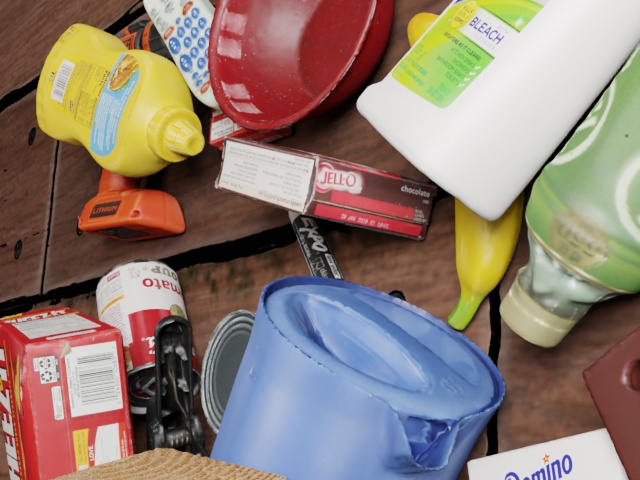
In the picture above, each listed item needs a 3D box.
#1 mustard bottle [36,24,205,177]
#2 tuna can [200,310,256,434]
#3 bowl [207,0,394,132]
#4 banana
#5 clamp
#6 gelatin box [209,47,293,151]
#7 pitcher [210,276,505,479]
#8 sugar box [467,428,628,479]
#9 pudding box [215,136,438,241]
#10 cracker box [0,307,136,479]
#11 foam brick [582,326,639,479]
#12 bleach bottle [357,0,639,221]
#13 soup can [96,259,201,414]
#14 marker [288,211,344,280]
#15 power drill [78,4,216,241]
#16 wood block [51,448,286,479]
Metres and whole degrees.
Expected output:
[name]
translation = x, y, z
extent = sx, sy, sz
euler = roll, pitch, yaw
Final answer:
[mustard bottle]
translation = -0.149, -0.101, 0.825
extent = 0.192, 0.058, 0.096
euler = 29, 100, 44
[tuna can]
translation = -0.045, 0.092, 0.723
extent = 0.086, 0.033, 0.086
euler = -23, 61, 49
[bowl]
translation = -0.004, -0.143, 0.710
extent = 0.162, 0.055, 0.162
euler = -18, 65, 42
[banana]
translation = 0.080, -0.054, 0.591
extent = 0.070, 0.037, 0.198
euler = -27, 58, 45
[clamp]
translation = -0.096, 0.142, 0.729
extent = 0.172, 0.039, 0.120
euler = 104, 158, -54
[gelatin box]
translation = -0.048, -0.115, 0.796
extent = 0.073, 0.030, 0.089
euler = -12, 70, 51
[pitcher]
translation = -0.010, 0.146, 0.586
extent = 0.145, 0.149, 0.243
euler = 29, 109, 18
[sugar box]
translation = 0.116, 0.177, 0.462
extent = 0.094, 0.048, 0.176
euler = -27, 54, 48
[pudding box]
translation = 0.001, -0.033, 0.648
extent = 0.114, 0.089, 0.039
euler = 15, 92, 55
[cracker box]
translation = -0.190, 0.141, 0.784
extent = 0.214, 0.072, 0.164
euler = -179, 82, -67
[foam brick]
translation = 0.154, 0.076, 0.434
extent = 0.053, 0.051, 0.078
euler = -48, 44, 35
[bleach bottle]
translation = 0.127, -0.132, 0.500
extent = 0.251, 0.068, 0.103
euler = -51, 30, 10
[soup can]
translation = -0.134, 0.074, 0.824
extent = 0.069, 0.068, 0.102
euler = -49, 43, 34
[marker]
translation = -0.005, 0.001, 0.708
extent = 0.020, 0.020, 0.121
euler = -53, 41, 31
[power drill]
translation = -0.140, -0.097, 0.899
extent = 0.185, 0.057, 0.187
euler = -9, 70, 50
[wood block]
translation = -0.074, 0.213, 0.500
extent = 0.091, 0.090, 0.206
euler = 3, 96, 39
